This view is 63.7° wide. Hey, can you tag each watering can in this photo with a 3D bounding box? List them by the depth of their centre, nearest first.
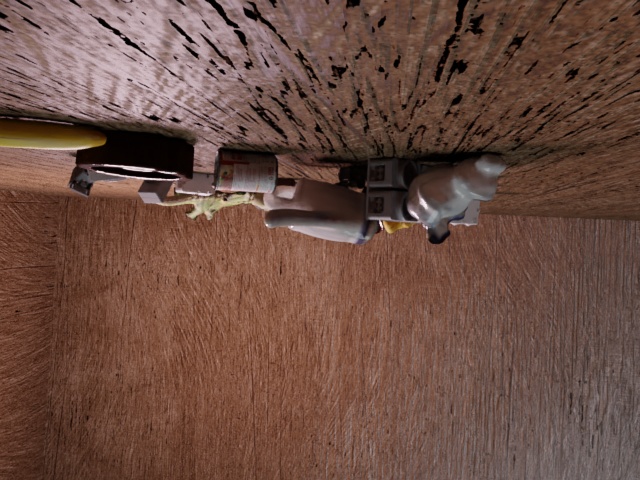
[{"bbox_3d":[0.003,-0.047,0.941,0.224,0.103,0.351,13,14,-4],"label":"watering can"}]

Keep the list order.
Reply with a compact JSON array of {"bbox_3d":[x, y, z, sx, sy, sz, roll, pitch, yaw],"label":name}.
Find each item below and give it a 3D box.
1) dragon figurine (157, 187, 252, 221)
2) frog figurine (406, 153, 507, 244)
[{"bbox_3d":[-0.345,-0.146,1.707,0.242,0.122,0.411,-12,-1,20],"label":"dragon figurine"},{"bbox_3d":[0.213,-0.089,0.824,0.138,0.124,0.156,-23,-27,-27],"label":"frog figurine"}]
